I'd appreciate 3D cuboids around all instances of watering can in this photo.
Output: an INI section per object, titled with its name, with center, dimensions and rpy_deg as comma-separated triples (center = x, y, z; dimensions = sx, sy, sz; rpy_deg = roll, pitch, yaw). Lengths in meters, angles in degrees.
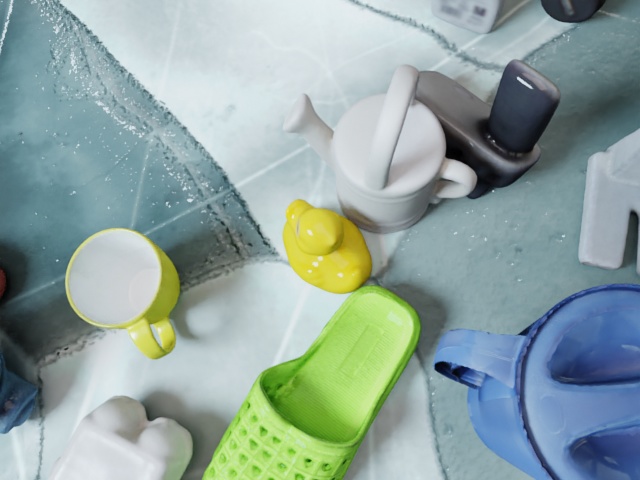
[watering can]
center = 0.053, -0.081, 0.514
dimensions = 0.172, 0.194, 0.101
rpy_deg = -2, 74, 3

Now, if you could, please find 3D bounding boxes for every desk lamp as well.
[desk lamp]
center = 0.322, -0.088, 0.491
dimensions = 0.118, 0.213, 0.203
rpy_deg = 11, 75, 7

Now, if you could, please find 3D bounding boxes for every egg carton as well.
[egg carton]
center = -0.184, 0.220, 0.504
dimensions = 0.107, 0.069, 0.150
rpy_deg = 23, 76, 10

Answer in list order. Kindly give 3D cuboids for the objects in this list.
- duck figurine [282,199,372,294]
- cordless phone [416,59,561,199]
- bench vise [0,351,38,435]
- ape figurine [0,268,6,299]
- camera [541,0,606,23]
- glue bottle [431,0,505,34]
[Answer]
[duck figurine]
center = 0.005, 0.002, 0.549
dimensions = 0.077, 0.086, 0.104
rpy_deg = -43, 76, -9
[cordless phone]
center = 0.147, -0.128, 0.527
dimensions = 0.147, 0.185, 0.094
rpy_deg = 39, 80, 13
[bench vise]
center = -0.372, 0.102, 0.471
dimensions = 0.207, 0.220, 0.121
rpy_deg = 11, 75, 7
[ape figurine]
center = -0.360, 0.039, 0.555
dimensions = 0.076, 0.092, 0.078
rpy_deg = 6, 74, 5
[camera]
center = 0.281, -0.319, 0.620
dimensions = 0.143, 0.101, 0.137
rpy_deg = 27, 77, 11
[glue bottle]
center = 0.160, -0.283, 0.578
dimensions = 0.078, 0.173, 0.037
rpy_deg = 26, 77, 10
